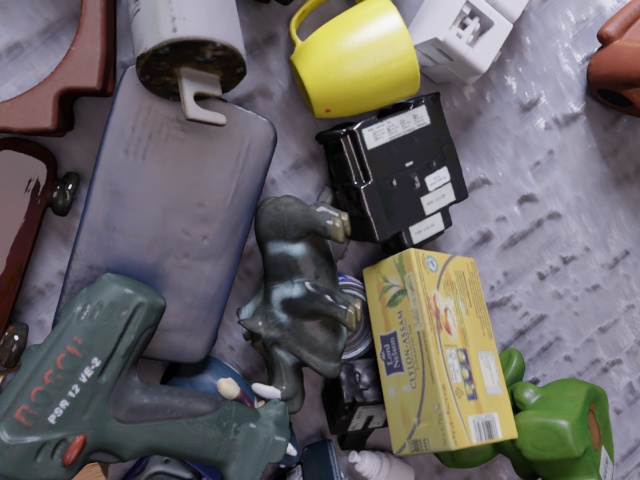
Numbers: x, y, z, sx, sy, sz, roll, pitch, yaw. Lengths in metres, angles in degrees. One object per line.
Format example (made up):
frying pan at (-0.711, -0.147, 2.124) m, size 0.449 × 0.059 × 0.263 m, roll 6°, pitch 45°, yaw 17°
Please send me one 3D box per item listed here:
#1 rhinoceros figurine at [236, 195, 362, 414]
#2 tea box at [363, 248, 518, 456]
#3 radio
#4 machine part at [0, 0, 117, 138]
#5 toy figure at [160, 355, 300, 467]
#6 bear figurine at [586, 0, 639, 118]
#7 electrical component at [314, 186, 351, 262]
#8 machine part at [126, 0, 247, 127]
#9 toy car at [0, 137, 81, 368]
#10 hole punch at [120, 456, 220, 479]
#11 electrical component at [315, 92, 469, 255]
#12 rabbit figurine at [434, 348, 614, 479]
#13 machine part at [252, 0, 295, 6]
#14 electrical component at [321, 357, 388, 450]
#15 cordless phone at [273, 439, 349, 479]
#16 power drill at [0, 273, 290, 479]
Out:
rhinoceros figurine at (-0.020, 0.056, 0.464) m, size 0.112 × 0.073 × 0.190 m, roll 0°, pitch 99°, yaw 6°
tea box at (0.106, 0.099, 0.487) m, size 0.098 × 0.068 × 0.169 m, roll 11°, pitch 62°, yaw -38°
radio at (-0.129, -0.016, 0.456) m, size 0.131 × 0.073 × 0.229 m, roll 16°, pitch 97°, yaw -18°
machine part at (-0.253, -0.178, 0.383) m, size 0.201 × 0.087 × 0.201 m, roll 1°, pitch 102°, yaw -15°
toy figure at (-0.076, 0.161, 0.508) m, size 0.154 × 0.064 × 0.058 m, roll 39°, pitch 74°, yaw -18°
bear figurine at (0.358, -0.217, 0.522) m, size 0.120 × 0.132 × 0.195 m, roll 31°, pitch 97°, yaw -27°
electrical component at (-0.001, -0.002, 0.517) m, size 0.063 × 0.021 × 0.094 m, roll 34°, pitch 87°, yaw -19°
machine part at (-0.104, -0.192, 0.389) m, size 0.079 × 0.079 × 0.243 m, roll -7°, pitch 74°, yaw -14°
toy car at (-0.266, 0.015, 0.434) m, size 0.089 × 0.053 × 0.202 m, roll 17°, pitch 95°, yaw -33°
hole punch at (-0.141, 0.265, 0.508) m, size 0.142 × 0.092 × 0.115 m, roll -50°, pitch 139°, yaw -4°
electrical component at (0.071, -0.055, 0.498) m, size 0.115 × 0.058 × 0.134 m, roll -23°, pitch 105°, yaw -21°
rabbit figurine at (0.195, 0.185, 0.551) m, size 0.121 × 0.170 × 0.159 m, roll 59°, pitch 41°, yaw -19°
machine part at (-0.040, -0.240, 0.385) m, size 0.084 × 0.039 × 0.138 m, roll -9°, pitch 99°, yaw 4°
electrical component at (0.043, 0.166, 0.544) m, size 0.075 × 0.048 × 0.119 m, roll -5°, pitch 139°, yaw -12°
cordless phone at (0.037, 0.301, 0.521) m, size 0.089 × 0.147 × 0.184 m, roll -41°, pitch 107°, yaw 6°
power drill at (-0.140, 0.156, 0.391) m, size 0.207 × 0.086 × 0.232 m, roll 26°, pitch 78°, yaw -12°
